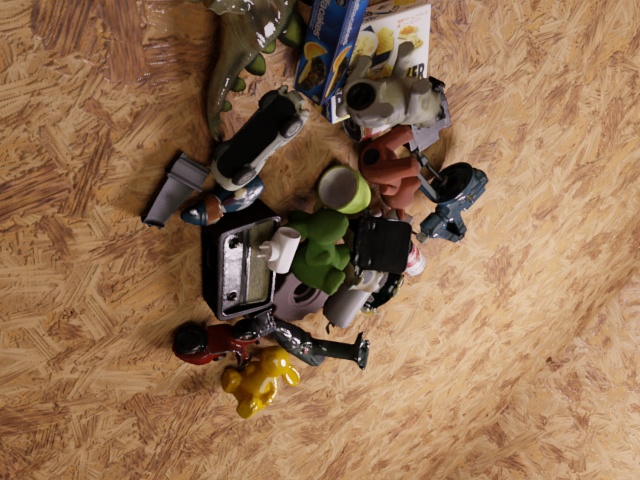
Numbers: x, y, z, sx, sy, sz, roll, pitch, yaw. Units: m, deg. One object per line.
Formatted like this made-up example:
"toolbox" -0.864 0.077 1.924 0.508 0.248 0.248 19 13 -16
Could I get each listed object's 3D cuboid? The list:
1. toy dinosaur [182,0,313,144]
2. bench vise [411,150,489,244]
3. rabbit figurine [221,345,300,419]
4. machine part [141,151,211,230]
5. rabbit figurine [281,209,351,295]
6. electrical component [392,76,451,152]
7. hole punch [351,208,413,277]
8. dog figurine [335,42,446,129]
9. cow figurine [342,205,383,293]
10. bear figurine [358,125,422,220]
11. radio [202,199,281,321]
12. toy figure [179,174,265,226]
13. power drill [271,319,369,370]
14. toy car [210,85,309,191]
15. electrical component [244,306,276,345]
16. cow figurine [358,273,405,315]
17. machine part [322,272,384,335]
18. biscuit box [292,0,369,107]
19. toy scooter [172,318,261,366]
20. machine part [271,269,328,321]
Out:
"toy dinosaur" -0.089 -0.336 0.762 0.198 0.105 0.471 5 131 -46
"bench vise" 0.267 -0.110 1.233 0.223 0.129 0.240 -42 119 12
"rabbit figurine" -0.121 0.318 1.261 0.162 0.122 0.173 8 121 -43
"machine part" -0.246 -0.077 0.901 0.139 0.039 0.084 -51 144 6
"rabbit figurine" -0.002 -0.003 1.067 0.121 0.159 0.170 -57 169 -46
"electrical component" 0.207 -0.250 1.104 0.115 0.058 0.134 -35 138 -7
"hole punch" 0.126 0.006 1.121 0.116 0.092 0.142 8 100 2
"dog figurine" 0.126 -0.229 0.937 0.172 0.121 0.190 -12 164 15
"cow figurine" 0.091 0.029 1.189 0.127 0.086 0.194 -22 110 -14
"bear figurine" 0.164 -0.129 1.102 0.132 0.120 0.195 -19 147 27
"radio" -0.156 0.043 1.042 0.131 0.073 0.229 -17 131 -31
"toy figure" -0.171 -0.068 0.944 0.154 0.058 0.064 -34 170 -13
"power drill" 0.005 0.249 1.270 0.207 0.086 0.231 -3 150 17
"toy car" -0.101 -0.165 0.881 0.202 0.073 0.056 -42 170 17
"electrical component" -0.133 0.175 1.174 0.048 0.075 0.119 -26 132 -20
"cow figurine" 0.144 0.135 1.345 0.068 0.098 0.167 10 116 -50
"machine part" 0.080 0.126 1.302 0.079 0.079 0.243 16 113 -45
"biscuit box" 0.017 -0.298 0.791 0.063 0.059 0.202 -44 165 -34
"toy scooter" -0.211 0.226 1.133 0.184 0.075 0.135 -11 144 -2
"machine part" -0.044 0.104 1.200 0.179 0.056 0.179 -20 134 -23
